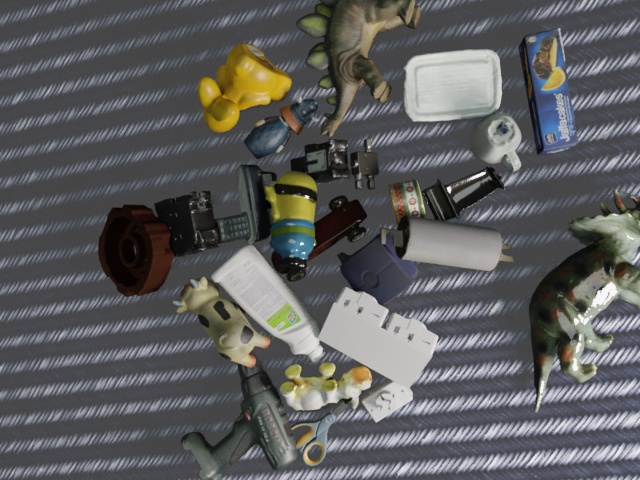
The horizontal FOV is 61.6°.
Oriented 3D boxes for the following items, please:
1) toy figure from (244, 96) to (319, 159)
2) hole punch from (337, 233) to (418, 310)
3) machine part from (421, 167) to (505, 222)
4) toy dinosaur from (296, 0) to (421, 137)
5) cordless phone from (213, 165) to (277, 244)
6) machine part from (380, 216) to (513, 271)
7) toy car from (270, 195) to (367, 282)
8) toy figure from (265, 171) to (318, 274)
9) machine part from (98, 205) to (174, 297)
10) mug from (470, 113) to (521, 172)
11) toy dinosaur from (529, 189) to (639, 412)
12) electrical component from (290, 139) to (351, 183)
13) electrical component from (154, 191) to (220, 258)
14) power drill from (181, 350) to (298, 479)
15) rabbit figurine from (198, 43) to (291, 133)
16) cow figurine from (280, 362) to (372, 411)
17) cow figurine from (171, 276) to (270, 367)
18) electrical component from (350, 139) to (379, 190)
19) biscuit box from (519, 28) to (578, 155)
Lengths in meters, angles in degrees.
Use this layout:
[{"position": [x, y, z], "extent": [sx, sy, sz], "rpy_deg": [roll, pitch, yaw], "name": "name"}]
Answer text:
[{"position": [-0.071, -0.214, 1.011], "extent": [0.154, 0.064, 0.058], "rpy_deg": [-35, 48, 5], "name": "toy figure"}, {"position": [0.105, 0.059, 0.975], "extent": [0.116, 0.092, 0.142], "rpy_deg": [-41, 89, 12], "name": "hole punch"}, {"position": [0.259, -0.087, 0.968], "extent": [0.139, 0.039, 0.084], "rpy_deg": [-23, 82, 11], "name": "machine part"}, {"position": [0.073, -0.410, 0.959], "extent": [0.199, 0.105, 0.471], "rpy_deg": [20, 90, 12], "name": "toy dinosaur"}, {"position": [-0.170, -0.060, 1.030], "extent": [0.184, 0.088, 0.146], "rpy_deg": [-10, 91, 29], "name": "cordless phone"}, {"position": [0.221, 0.006, 0.933], "extent": [0.243, 0.079, 0.079], "rpy_deg": [8, 93, -8], "name": "machine part"}, {"position": [-0.002, -0.003, 1.008], "extent": [0.202, 0.053, 0.089], "rpy_deg": [-34, 66, 8], "name": "toy car"}, {"position": [-0.045, -0.034, 0.961], "extent": [0.089, 0.082, 0.180], "rpy_deg": [-7, 71, 8], "name": "toy figure"}, {"position": [-0.355, 0.020, 1.035], "extent": [0.180, 0.056, 0.179], "rpy_deg": [5, 99, 37], "name": "machine part"}, {"position": [0.308, -0.166, 0.921], "extent": [0.081, 0.107, 0.109], "rpy_deg": [-25, 85, 11], "name": "mug"}, {"position": [0.438, 0.096, 0.907], "extent": [0.192, 0.131, 0.404], "rpy_deg": [44, 103, 19], "name": "toy dinosaur"}, {"position": [-0.001, -0.142, 1.002], "extent": [0.119, 0.048, 0.074], "rpy_deg": [-9, 87, 50], "name": "electrical component"}, {"position": [-0.263, -0.026, 1.031], "extent": [0.134, 0.058, 0.115], "rpy_deg": [-14, 86, 35], "name": "electrical component"}, {"position": [-0.161, 0.354, 1.039], "extent": [0.207, 0.086, 0.232], "rpy_deg": [-34, 78, 2], "name": "power drill"}, {"position": [-0.155, -0.262, 0.992], "extent": [0.122, 0.162, 0.173], "rpy_deg": [44, 116, -6], "name": "rabbit figurine"}, {"position": [0.017, 0.282, 1.001], "extent": [0.167, 0.068, 0.098], "rpy_deg": [-6, 127, 12], "name": "cow figurine"}, {"position": [-0.193, 0.144, 1.005], "extent": [0.085, 0.127, 0.195], "rpy_deg": [-48, 55, 5], "name": "cow figurine"}, {"position": [0.080, -0.139, 0.984], "extent": [0.021, 0.063, 0.094], "rpy_deg": [-3, 90, 44], "name": "electrical component"}, {"position": [0.393, -0.252, 0.926], "extent": [0.059, 0.063, 0.202], "rpy_deg": [-10, 90, 11], "name": "biscuit box"}]
